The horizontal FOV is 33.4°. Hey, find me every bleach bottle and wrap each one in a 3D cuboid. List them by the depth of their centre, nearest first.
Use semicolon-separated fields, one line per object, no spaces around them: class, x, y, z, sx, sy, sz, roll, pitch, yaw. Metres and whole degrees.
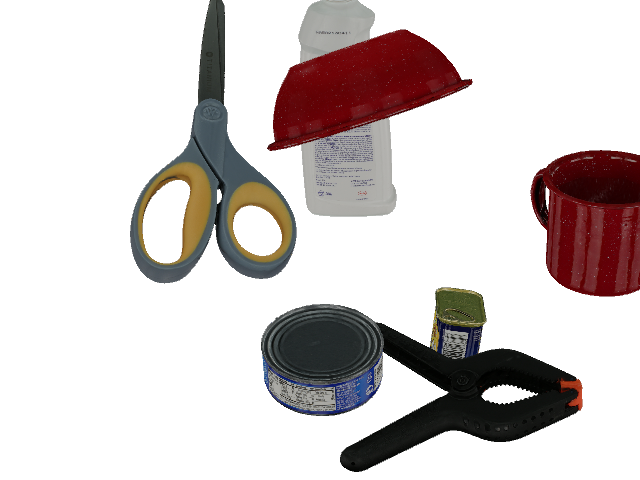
bleach bottle;0.029;-0.148;1.101;0.102;0.251;0.068;-1;31;0

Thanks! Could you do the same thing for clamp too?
clamp;0.120;0.142;0.935;0.210;0.036;0.164;3;44;19

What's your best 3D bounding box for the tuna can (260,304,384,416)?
tuna can;0.002;0.084;0.750;0.086;0.034;0.086;-2;34;1

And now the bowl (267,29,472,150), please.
bowl;0.028;-0.118;0.799;0.162;0.055;0.162;-18;8;2

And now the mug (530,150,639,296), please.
mug;0.204;-0.016;0.805;0.093;0.081;0.117;-24;36;-31

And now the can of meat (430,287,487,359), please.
can of meat;0.159;0.114;1.258;0.057;0.084;0.102;7;19;2

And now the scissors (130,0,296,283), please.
scissors;-0.045;-0.057;0.600;0.096;0.201;0.016;19;-34;-2
